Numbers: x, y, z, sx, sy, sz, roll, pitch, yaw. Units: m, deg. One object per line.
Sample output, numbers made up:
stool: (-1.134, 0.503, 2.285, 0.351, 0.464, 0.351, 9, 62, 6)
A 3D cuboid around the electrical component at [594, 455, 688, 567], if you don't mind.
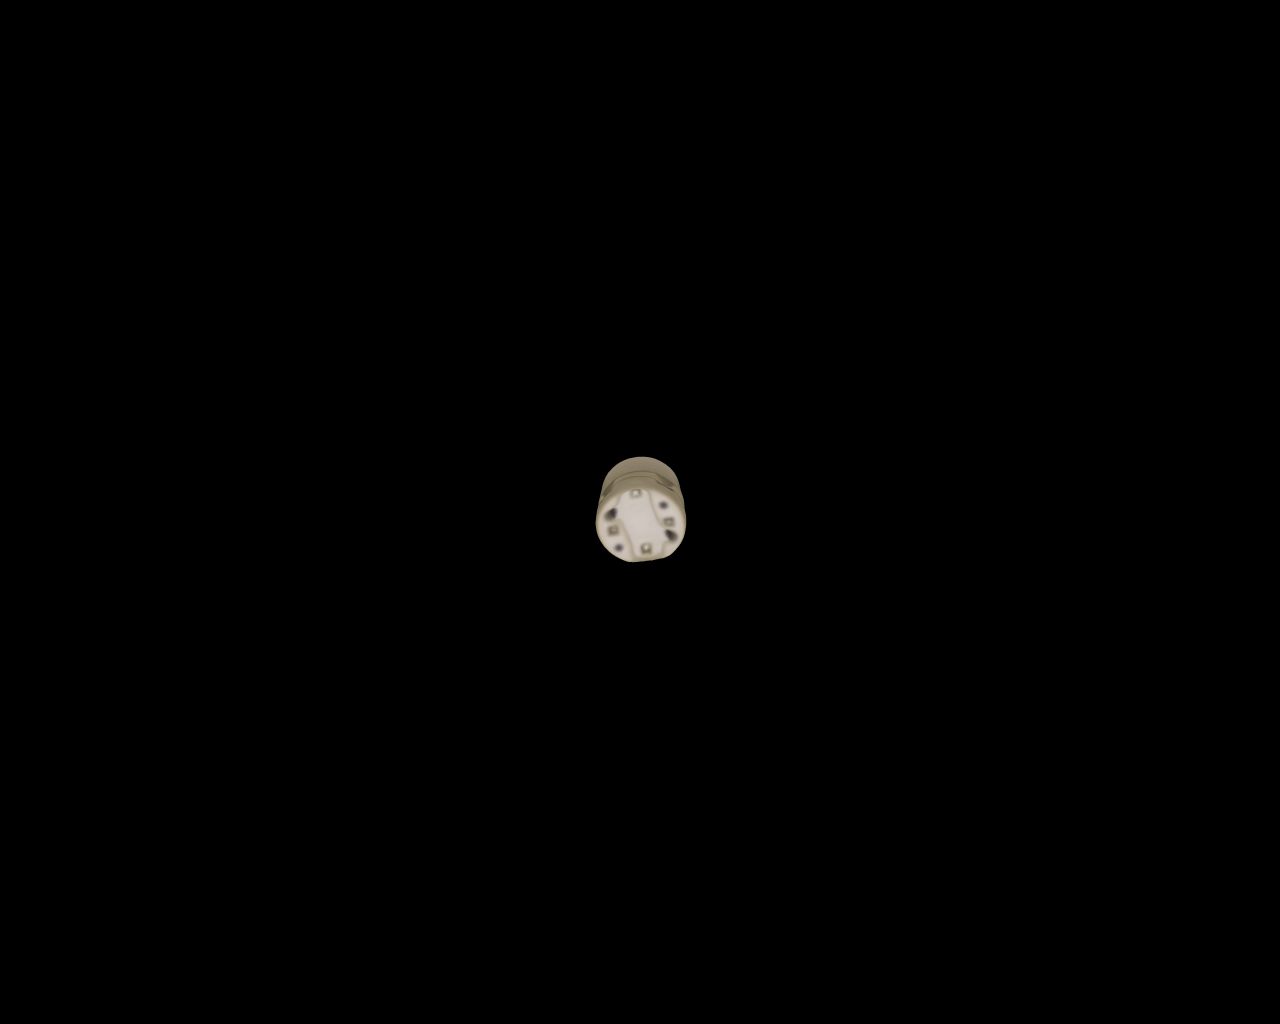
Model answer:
electrical component: (0.001, -0.003, 0.650, 0.055, 0.055, 0.047, 0, 30, 0)
